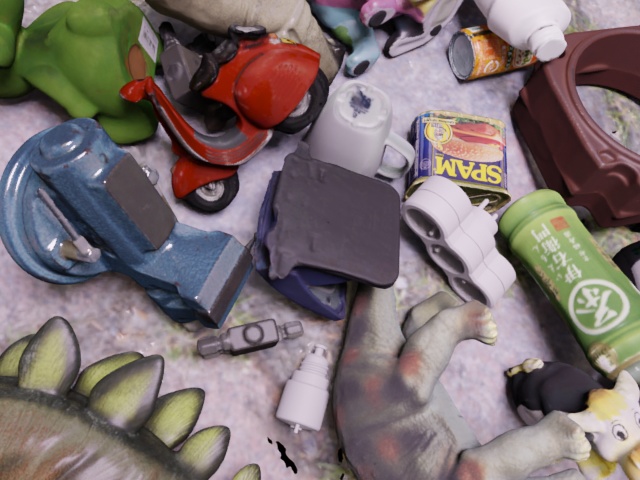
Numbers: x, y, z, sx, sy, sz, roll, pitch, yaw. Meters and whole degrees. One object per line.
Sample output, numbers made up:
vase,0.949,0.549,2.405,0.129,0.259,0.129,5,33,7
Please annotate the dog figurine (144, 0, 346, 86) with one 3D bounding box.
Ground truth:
dog figurine,-0.076,-0.203,0.499,0.172,0.121,0.190,-33,108,-18

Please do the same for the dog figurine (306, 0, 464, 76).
dog figurine,0.030,-0.304,0.573,0.191,0.108,0.219,-30,78,-15

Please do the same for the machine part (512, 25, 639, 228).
machine part,0.326,-0.124,0.559,0.201,0.087,0.201,-10,67,-11

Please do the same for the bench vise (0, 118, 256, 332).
bench vise,-0.180,-0.008,0.438,0.241,0.223,0.129,9,67,26

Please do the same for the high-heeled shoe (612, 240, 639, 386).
high-heeled shoe,0.338,0.118,0.492,0.145,0.086,0.249,-27,64,5

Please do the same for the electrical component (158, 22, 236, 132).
electrical component,-0.114,-0.161,0.530,0.045,0.078,0.102,-24,71,17

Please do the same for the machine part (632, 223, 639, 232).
machine part,0.381,0.010,0.572,0.084,0.039,0.139,-6,73,-19

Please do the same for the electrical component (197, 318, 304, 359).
electrical component,-0.059,0.085,0.468,0.094,0.063,0.021,-10,76,-12

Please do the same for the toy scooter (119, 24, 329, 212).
toy scooter,-0.088,-0.119,0.469,0.184,0.075,0.135,-45,124,9

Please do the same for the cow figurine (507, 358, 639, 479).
cow figurine,0.218,0.139,0.441,0.068,0.167,0.098,-30,82,-10

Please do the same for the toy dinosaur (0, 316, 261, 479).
toy dinosaur,-0.182,0.175,0.405,0.471,0.105,0.198,24,68,-9

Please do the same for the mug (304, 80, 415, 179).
mug,0.039,-0.095,0.512,0.110,0.107,0.081,30,74,3

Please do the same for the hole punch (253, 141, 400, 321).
hole punch,-0.001,-0.001,0.468,0.116,0.092,0.142,20,56,-16

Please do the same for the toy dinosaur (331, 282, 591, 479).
toy dinosaur,0.079,0.152,0.430,0.192,0.131,0.405,-28,49,-6

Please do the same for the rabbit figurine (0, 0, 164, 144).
rabbit figurine,-0.245,-0.157,0.477,0.170,0.159,0.121,-1,84,7
